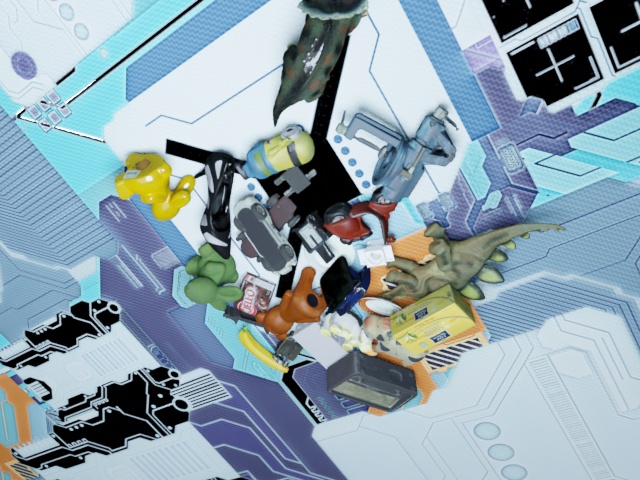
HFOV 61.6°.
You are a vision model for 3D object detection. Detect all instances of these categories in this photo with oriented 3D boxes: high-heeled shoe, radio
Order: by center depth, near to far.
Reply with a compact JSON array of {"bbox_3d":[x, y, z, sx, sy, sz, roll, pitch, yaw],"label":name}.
[{"bbox_3d":[-0.221,-0.080,1.267,0.145,0.086,0.248,-13,101,39],"label":"high-heeled shoe"},{"bbox_3d":[0.143,0.381,1.440,0.229,0.073,0.131,24,131,-26],"label":"radio"}]

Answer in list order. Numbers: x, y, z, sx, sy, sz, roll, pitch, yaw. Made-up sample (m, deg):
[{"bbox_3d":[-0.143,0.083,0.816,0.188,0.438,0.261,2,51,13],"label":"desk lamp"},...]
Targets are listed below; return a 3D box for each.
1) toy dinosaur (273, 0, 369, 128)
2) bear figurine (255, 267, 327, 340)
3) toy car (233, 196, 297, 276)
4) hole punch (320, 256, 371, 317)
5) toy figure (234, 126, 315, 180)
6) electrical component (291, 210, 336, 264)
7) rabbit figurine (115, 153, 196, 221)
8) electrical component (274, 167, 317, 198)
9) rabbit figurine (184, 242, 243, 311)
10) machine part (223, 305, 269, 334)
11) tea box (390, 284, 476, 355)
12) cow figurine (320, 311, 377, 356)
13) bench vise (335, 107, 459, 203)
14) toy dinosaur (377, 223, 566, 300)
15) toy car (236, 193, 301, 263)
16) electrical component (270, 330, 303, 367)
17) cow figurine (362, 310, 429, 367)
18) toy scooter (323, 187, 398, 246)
[{"bbox_3d":[-0.015,-0.350,1.012,0.131,0.192,0.404,26,121,-1],"label":"toy dinosaur"},{"bbox_3d":[-0.066,0.176,1.399,0.120,0.132,0.196,42,137,-13],"label":"bear figurine"},{"bbox_3d":[-0.130,-0.008,1.260,0.073,0.056,0.201,-32,95,22],"label":"toy car"},{"bbox_3d":[0.071,0.118,1.315,0.092,0.116,0.142,20,127,-34],"label":"hole punch"},{"bbox_3d":[-0.098,-0.187,1.195,0.180,0.082,0.089,-27,130,18],"label":"toy figure"},{"bbox_3d":[-0.003,-0.004,1.283,0.119,0.048,0.075,48,119,2],"label":"electrical component"},{"bbox_3d":[-0.382,-0.120,1.296,0.162,0.122,0.173,-7,133,6],"label":"rabbit figurine"},{"bbox_3d":[-0.056,-0.143,1.236,0.094,0.021,0.063,-36,100,12],"label":"electrical component"},{"bbox_3d":[-0.282,0.110,1.358,0.121,0.170,0.159,-36,107,28],"label":"rabbit figurine"},{"bbox_3d":[-0.198,0.215,1.467,0.139,0.084,0.039,23,93,-12],"label":"machine part"},{"bbox_3d":[0.257,0.186,1.238,0.169,0.068,0.098,-36,121,24],"label":"tea box"},{"bbox_3d":[0.087,0.235,1.406,0.167,0.098,0.068,35,142,-22],"label":"cow figurine"},{"bbox_3d":[0.152,-0.198,1.108,0.240,0.129,0.223,25,124,-11],"label":"bench vise"},{"bbox_3d":[0.312,0.054,1.233,0.198,0.105,0.471,36,133,-20],"label":"toy dinosaur"},{"bbox_3d":[-0.125,-0.030,1.309,0.089,0.053,0.202,46,118,6],"label":"toy car"},{"bbox_3d":[-0.091,0.302,1.490,0.078,0.045,0.102,40,97,-17],"label":"electrical component"},{"bbox_3d":[0.190,0.246,1.351,0.195,0.085,0.127,30,145,-19],"label":"cow figurine"},{"bbox_3d":[0.106,-0.036,1.243,0.184,0.075,0.135,-20,114,18],"label":"toy scooter"}]
